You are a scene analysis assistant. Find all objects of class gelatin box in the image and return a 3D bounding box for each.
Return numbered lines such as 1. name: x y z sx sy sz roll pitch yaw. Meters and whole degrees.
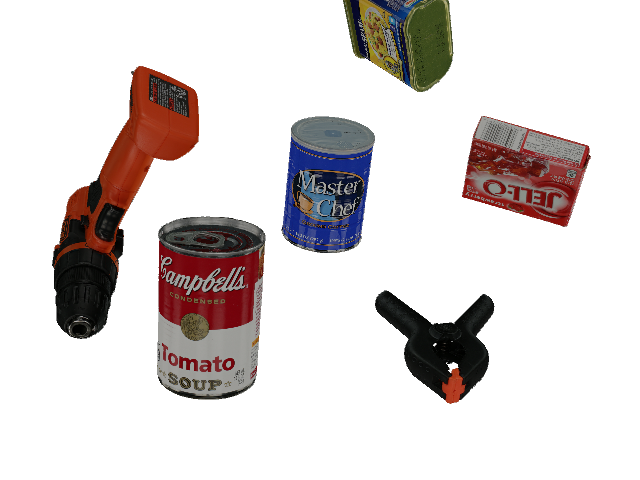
1. gelatin box: 0.161 -0.053 0.840 0.089 0.030 0.073 18 -34 12

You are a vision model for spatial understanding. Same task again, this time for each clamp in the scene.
1. clamp: 0.127 0.095 1.030 0.120 0.039 0.171 -7 31 -7

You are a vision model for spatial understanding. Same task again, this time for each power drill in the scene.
1. power drill: -0.164 -0.034 0.866 0.057 0.188 0.184 22 29 -24

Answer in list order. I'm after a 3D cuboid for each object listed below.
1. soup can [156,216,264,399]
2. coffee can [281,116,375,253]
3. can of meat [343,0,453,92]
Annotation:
1. soup can: -0.072 0.043 0.692 0.068 0.102 0.068 4 20 -2
2. coffee can: 0.008 -0.070 1.322 0.103 0.140 0.103 5 28 -3
3. can of meat: 0.073 -0.195 0.970 0.057 0.102 0.084 -38 53 -17
